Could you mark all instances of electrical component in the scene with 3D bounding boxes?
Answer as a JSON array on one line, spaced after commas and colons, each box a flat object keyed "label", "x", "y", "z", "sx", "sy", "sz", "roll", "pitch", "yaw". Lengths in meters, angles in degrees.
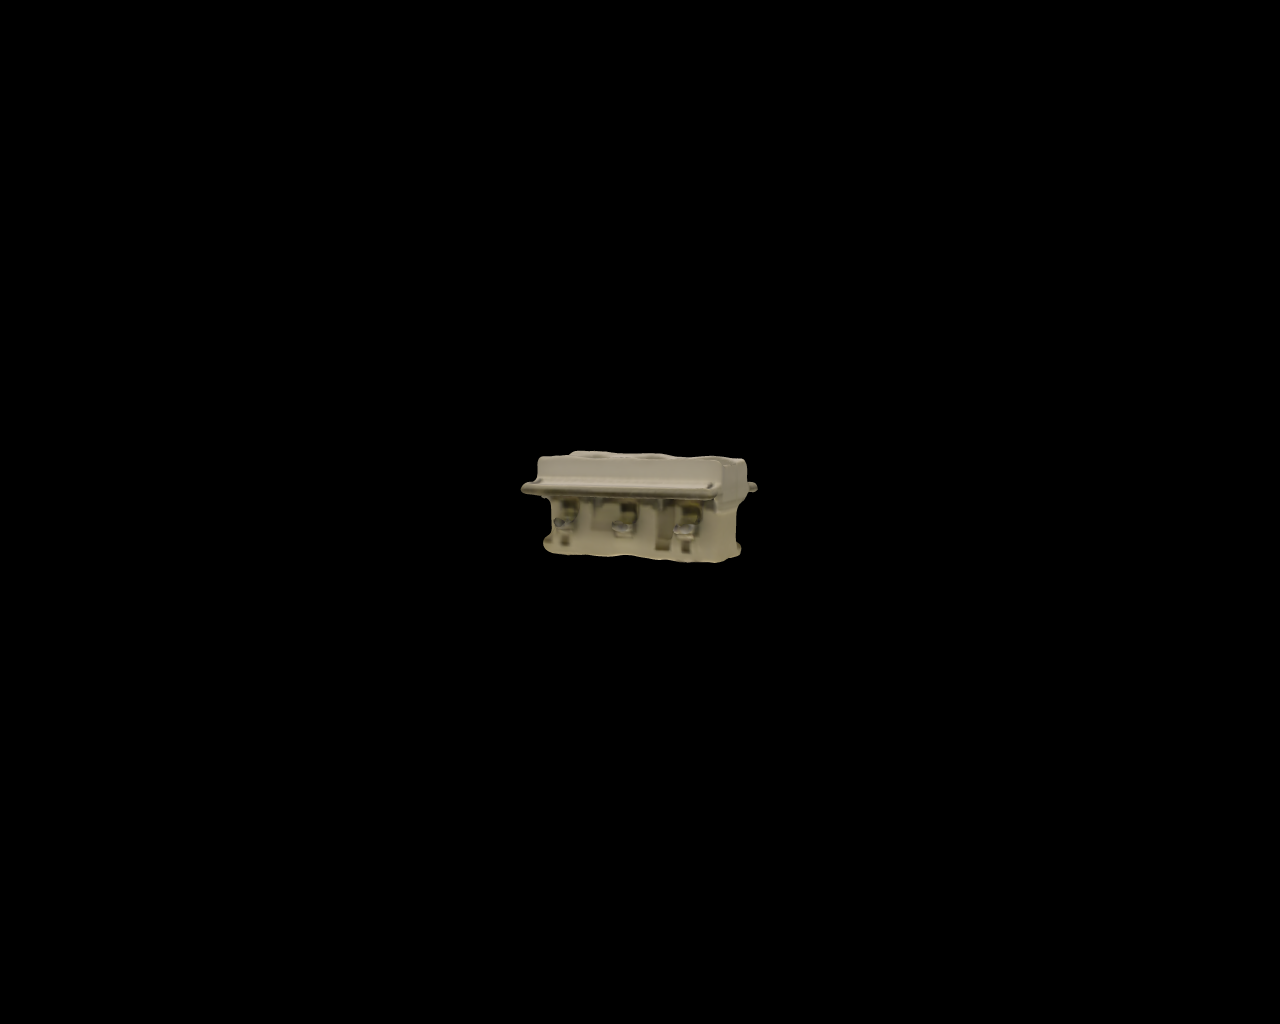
[{"label": "electrical component", "x": 0.001, "y": -0.003, "z": 0.650, "sx": 0.121, "sy": 0.063, "sz": 0.079, "roll": 3, "pitch": 8, "yaw": 26}]
